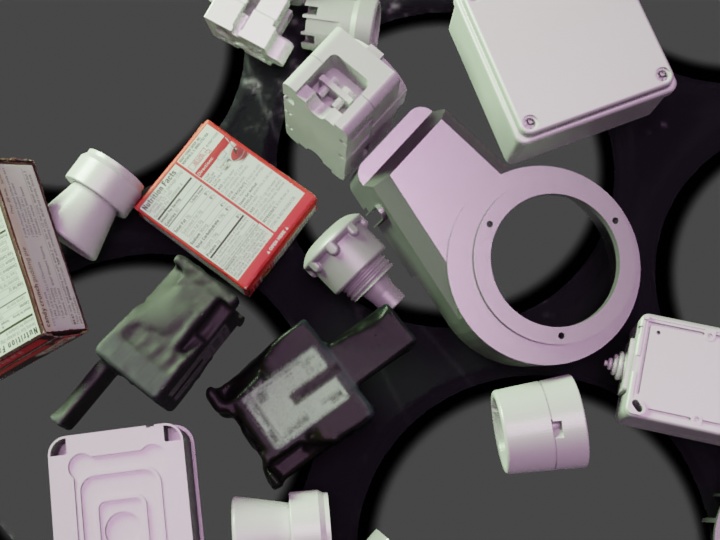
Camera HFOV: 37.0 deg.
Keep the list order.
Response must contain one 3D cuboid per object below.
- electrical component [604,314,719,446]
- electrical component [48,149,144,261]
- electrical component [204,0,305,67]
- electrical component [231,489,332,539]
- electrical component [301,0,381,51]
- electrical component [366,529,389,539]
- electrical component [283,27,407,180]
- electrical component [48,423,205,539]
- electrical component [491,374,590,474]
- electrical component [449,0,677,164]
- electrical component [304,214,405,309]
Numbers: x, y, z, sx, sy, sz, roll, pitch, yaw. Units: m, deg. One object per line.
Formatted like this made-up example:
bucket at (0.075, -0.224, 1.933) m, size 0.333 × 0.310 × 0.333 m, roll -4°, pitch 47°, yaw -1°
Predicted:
electrical component at (0.193, 0.067, 0.644) m, size 0.096 × 0.061 × 0.061 m, roll 12°, pitch 77°, yaw 8°
electrical component at (-0.165, -0.040, 0.658) m, size 0.045 × 0.045 × 0.055 m, roll 33°, pitch 78°, yaw 5°
electrical component at (-0.065, -0.170, 0.691) m, size 0.066 × 0.048 × 0.055 m, roll 29°, pitch 86°, yaw 4°
electrical component at (-0.045, 0.151, 0.620) m, size 0.055 × 0.045 × 0.045 m, roll -4°, pitch 78°, yaw -4°
electrical component at (-0.012, -0.156, 0.693) m, size 0.046 × 0.040 × 0.040 m, roll 9°, pitch 77°, yaw 5°
electrical component at (0.059, 0.196, 0.611) m, size 0.138 × 0.052 × 0.073 m, roll 42°, pitch 79°, yaw 7°
electrical component at (-0.009, -0.102, 0.655) m, size 0.050 × 0.089 × 0.055 m, roll 40°, pitch 79°, yaw 6°
electrical component at (-0.130, 0.147, 0.611) m, size 0.078 × 0.057 × 0.113 m, roll -7°, pitch 78°, yaw -4°
electrical component at (0.105, 0.092, 0.636) m, size 0.047 × 0.055 × 0.055 m, roll -9°, pitch 78°, yaw -1°
electrical component at (0.126, -0.138, 0.686) m, size 0.109 × 0.056 × 0.108 m, roll -20°, pitch 79°, yaw -7°
electrical component at (0.000, 0.000, 0.657) m, size 0.048 × 0.048 × 0.062 m, roll -44°, pitch 89°, yaw -10°
